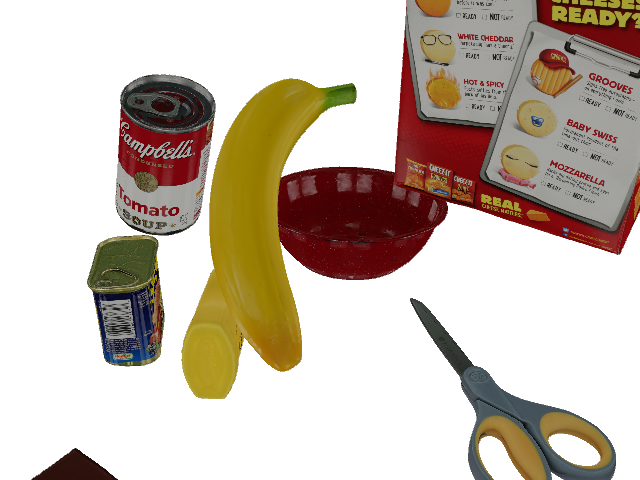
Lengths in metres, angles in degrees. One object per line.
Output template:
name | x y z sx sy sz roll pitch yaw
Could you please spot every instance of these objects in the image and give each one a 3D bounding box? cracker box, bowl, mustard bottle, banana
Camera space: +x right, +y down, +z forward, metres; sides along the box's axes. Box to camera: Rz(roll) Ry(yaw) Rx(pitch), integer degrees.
cracker box | 0.138 -0.111 0.673 0.164 0.214 0.072 19 44 20
bowl | 0.027 -0.010 0.918 0.162 0.055 0.162 1 25 -1
mustard bottle | -0.106 0.084 1.175 0.058 0.096 0.191 1 27 5
banana | -0.027 -0.023 0.590 0.069 0.197 0.037 10 -32 4

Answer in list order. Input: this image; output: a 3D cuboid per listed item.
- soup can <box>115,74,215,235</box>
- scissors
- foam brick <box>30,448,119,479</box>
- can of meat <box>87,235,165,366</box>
soup can | -0.117 -0.063 0.793 0.068 0.102 0.068 7 42 -7
scissors | 0.120 0.095 0.680 0.096 0.016 0.202 -1 33 -6
foam brick | -0.097 0.139 0.457 0.078 0.051 0.052 26 45 33
can of meat | -0.174 0.055 0.978 0.057 0.084 0.102 -4 27 -2
